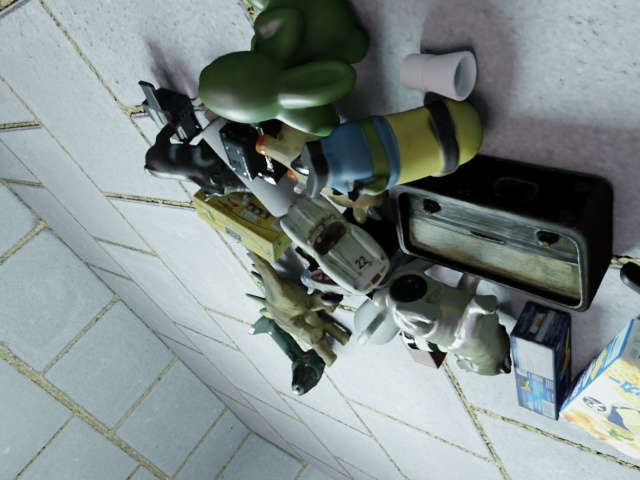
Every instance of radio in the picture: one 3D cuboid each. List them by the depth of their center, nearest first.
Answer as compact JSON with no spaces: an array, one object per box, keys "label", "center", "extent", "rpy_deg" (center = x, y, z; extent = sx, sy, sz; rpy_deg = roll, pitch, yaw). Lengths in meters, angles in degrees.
[{"label":"radio","center":[0.193,-0.018,0.594],"extent":[0.230,0.073,0.130],"rpy_deg":[18,147,34]}]

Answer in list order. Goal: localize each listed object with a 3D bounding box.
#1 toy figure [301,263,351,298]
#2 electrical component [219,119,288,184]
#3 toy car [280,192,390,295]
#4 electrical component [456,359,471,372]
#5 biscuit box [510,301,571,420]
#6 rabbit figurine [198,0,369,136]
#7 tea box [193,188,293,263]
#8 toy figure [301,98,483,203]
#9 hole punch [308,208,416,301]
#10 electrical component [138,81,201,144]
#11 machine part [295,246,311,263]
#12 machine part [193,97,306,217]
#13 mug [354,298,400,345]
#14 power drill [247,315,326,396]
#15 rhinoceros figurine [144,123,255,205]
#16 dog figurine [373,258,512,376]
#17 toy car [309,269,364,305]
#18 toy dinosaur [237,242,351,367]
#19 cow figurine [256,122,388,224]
[{"label":"toy figure","center":[0.023,0.069,0.960],"extent":[0.057,0.064,0.155],"rpy_deg":[23,166,-33]},{"label":"electrical component","center":[-0.064,-0.139,0.665],"extent":[0.058,0.134,0.114],"rpy_deg":[23,151,26]},{"label":"toy car","center":[0.014,-0.002,0.712],"extent":[0.202,0.073,0.056],"rpy_deg":[43,180,43]},{"label":"electrical component","center":[0.252,0.181,0.868],"extent":[0.078,0.045,0.102],"rpy_deg":[62,157,19]},{"label":"biscuit box","center":[0.314,0.175,0.756],"extent":[0.059,0.063,0.202],"rpy_deg":[17,146,36]},{"label":"rabbit figurine","center":[-0.040,-0.170,0.544],"extent":[0.159,0.170,0.121],"rpy_deg":[36,154,8]},{"label":"tea box","center":[-0.119,-0.048,0.918],"extent":[0.170,0.098,0.068],"rpy_deg":[32,152,18]},{"label":"toy figure","center":[0.074,-0.089,0.535],"extent":[0.089,0.180,0.082],"rpy_deg":[-152,50,-74]},{"label":"hole punch","center":[0.069,0.019,0.759],"extent":[0.116,0.142,0.092],"rpy_deg":[41,-171,39]},{"label":"electrical component","center":[-0.249,-0.216,0.875],"extent":[0.075,0.048,0.119],"rpy_deg":[20,148,31]},{"label":"machine part","center":[-0.002,-0.003,0.909],"extent":[0.084,0.039,0.139],"rpy_deg":[30,151,0]},{"label":"machine part","center":[-0.093,-0.119,0.797],"extent":[0.243,0.079,0.079],"rpy_deg":[50,152,-17]},{"label":"mug","center":[0.103,0.124,0.904],"extent":[0.081,0.109,0.107],"rpy_deg":[43,141,15]},{"label":"power drill","center":[-0.074,0.266,1.289],"extent":[0.207,0.086,0.232],"rpy_deg":[39,-169,14]},{"label":"rhinoceros figurine","center":[-0.180,-0.117,0.857],"extent":[0.190,0.112,0.073],"rpy_deg":[13,134,-12]},{"label":"dog figurine","center":[0.173,0.122,0.738],"extent":[0.173,0.121,0.190],"rpy_deg":[3,134,23]},{"label":"toy car","center":[0.065,0.062,0.842],"extent":[0.202,0.053,0.089],"rpy_deg":[-1,114,32]},{"label":"toy dinosaur","center":[-0.061,0.137,1.122],"extent":[0.199,0.105,0.470],"rpy_deg":[21,149,32]},{"label":"cow figurine","center":[0.020,-0.088,0.655],"extent":[0.127,0.085,0.194],"rpy_deg":[28,176,24]}]
